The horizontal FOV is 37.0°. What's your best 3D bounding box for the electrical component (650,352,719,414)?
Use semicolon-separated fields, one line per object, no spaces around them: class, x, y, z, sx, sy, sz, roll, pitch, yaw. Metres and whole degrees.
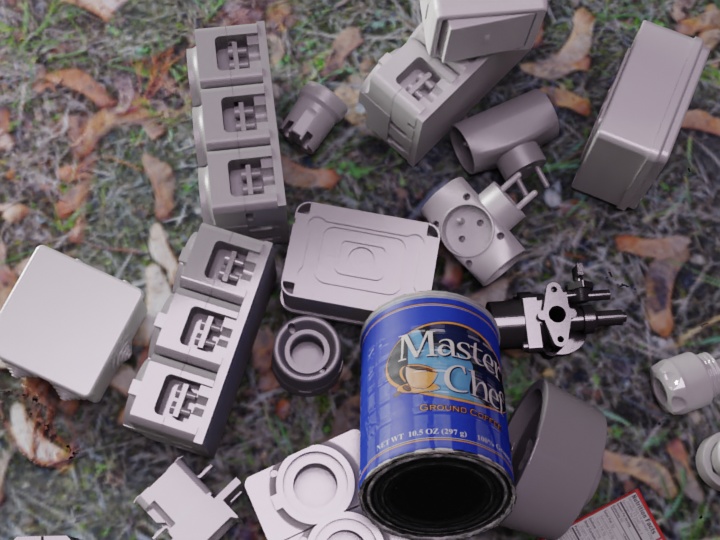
electrical component;0.255;0.082;0.813;0.062;0.043;0.043;-17;75;-8

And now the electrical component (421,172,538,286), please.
electrical component;0.101;-0.042;0.835;0.079;0.044;0.077;-42;78;13

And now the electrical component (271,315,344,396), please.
electrical component;-0.039;0.063;0.804;0.055;0.047;0.055;1;73;-2

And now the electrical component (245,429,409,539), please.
electrical component;-0.011;0.200;0.757;0.089;0.061;0.150;-23;76;-9

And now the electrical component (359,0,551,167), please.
electrical component;0.073;-0.167;0.855;0.062;0.089;0.150;42;76;10

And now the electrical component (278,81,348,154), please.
electrical component;-0.039;-0.122;0.864;0.040;0.040;0.046;33;81;7

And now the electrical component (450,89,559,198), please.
electrical component;0.123;-0.095;0.859;0.077;0.044;0.079;-24;76;-9

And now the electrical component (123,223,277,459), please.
electrical component;-0.115;0.052;0.782;0.062;0.089;0.150;17;73;3

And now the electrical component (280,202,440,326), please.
electrical component;0.000;0.000;0.819;0.113;0.057;0.078;10;73;1

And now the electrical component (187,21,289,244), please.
electrical component;-0.095;-0.101;0.828;0.062;0.089;0.150;-7;74;-4

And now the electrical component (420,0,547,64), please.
electrical component;0.095;-0.192;0.782;0.096;0.061;0.061;-6;74;-4

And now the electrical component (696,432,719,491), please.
electrical component;0.276;0.139;0.790;0.045;0.055;0.045;1;73;-2

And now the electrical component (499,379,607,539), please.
electrical component;0.136;0.138;0.760;0.060;0.108;0.108;23;74;-2

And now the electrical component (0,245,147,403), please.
electrical component;-0.216;0.042;0.802;0.100;0.048;0.099;24;74;5

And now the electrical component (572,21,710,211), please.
electrical component;0.216;-0.117;0.837;0.056;0.108;0.108;23;74;7

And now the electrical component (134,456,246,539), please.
electrical component;-0.123;0.173;0.771;0.064;0.042;0.081;43;76;14
